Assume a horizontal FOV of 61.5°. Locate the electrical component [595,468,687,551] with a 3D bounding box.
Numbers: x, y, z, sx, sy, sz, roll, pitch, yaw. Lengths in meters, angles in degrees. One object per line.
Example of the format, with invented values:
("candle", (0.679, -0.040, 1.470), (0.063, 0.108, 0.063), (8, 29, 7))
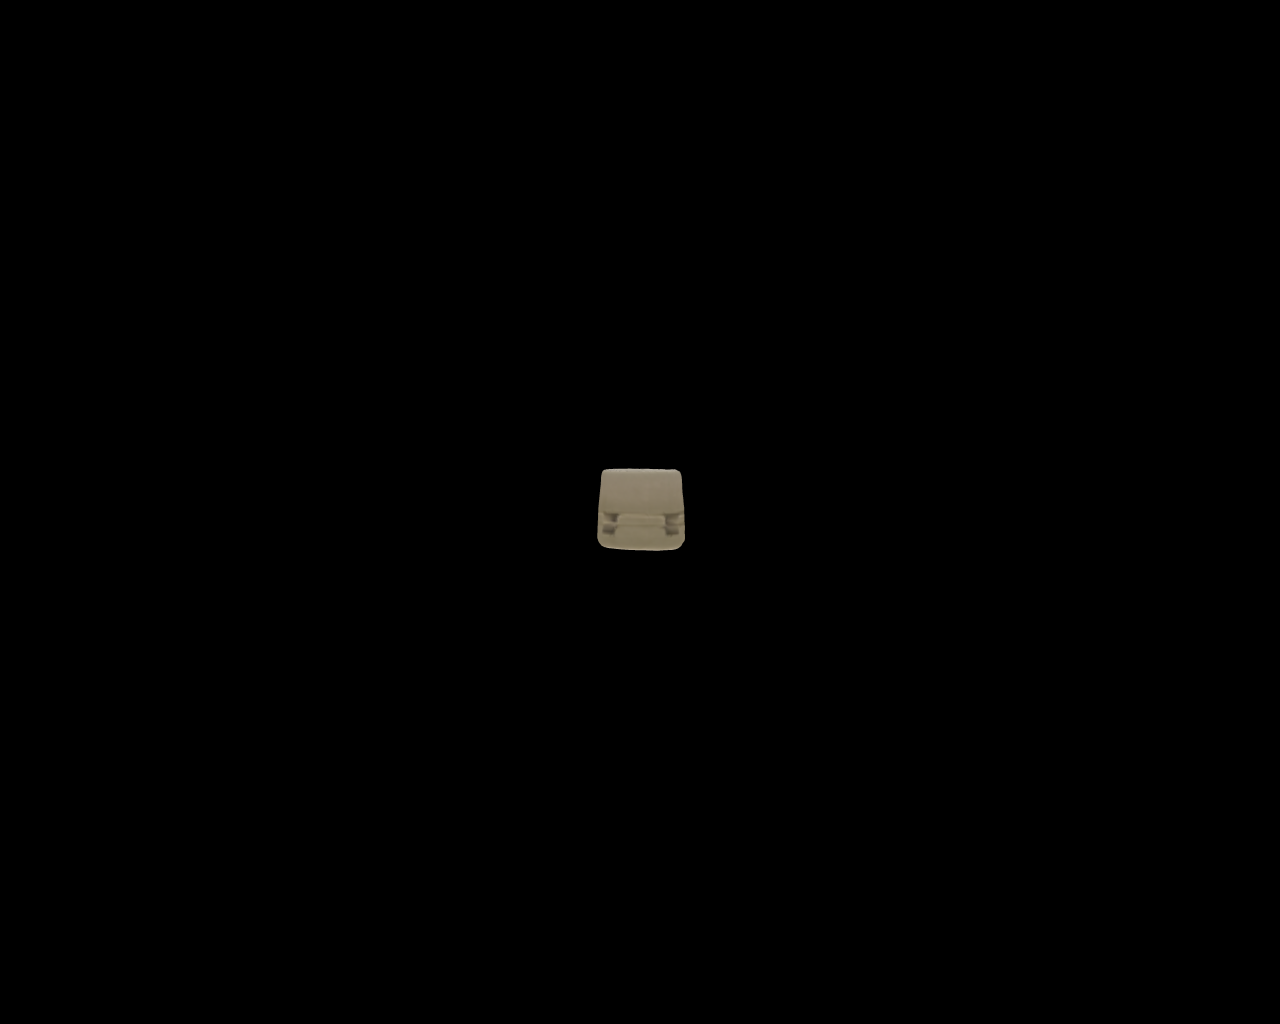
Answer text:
("electrical component", (0.001, -0.003, 0.650), (0.055, 0.047, 0.055), (0, 4, 0))
